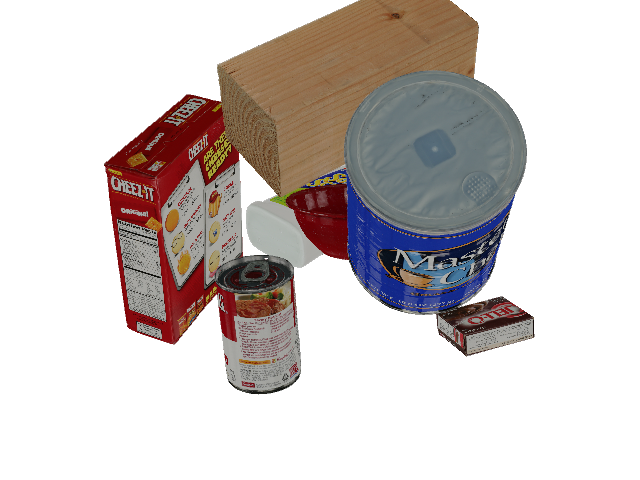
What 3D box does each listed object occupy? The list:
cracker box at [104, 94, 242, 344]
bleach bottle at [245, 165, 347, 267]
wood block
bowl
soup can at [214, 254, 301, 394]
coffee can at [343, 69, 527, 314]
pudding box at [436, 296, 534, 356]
[{"bbox_3d":[-0.151,-0.024,1.142,0.072,0.214,0.164,15,38,20],"label":"cracker box"},{"bbox_3d":[0.029,-0.056,1.345,0.103,0.068,0.250,26,43,35],"label":"bleach bottle"},{"bbox_3d":[0.025,-0.135,0.914,0.205,0.090,0.091,-28,55,-20],"label":"wood block"},{"bbox_3d":[0.046,-0.017,1.077,0.162,0.055,0.162,-2,14,0],"label":"bowl"},{"bbox_3d":[-0.052,0.072,0.920,0.068,0.102,0.068,-3,25,1],"label":"soup can"},{"bbox_3d":[0.067,-0.025,0.661,0.103,0.103,0.140,0,-23,2],"label":"coffee can"},{"bbox_3d":[0.235,0.121,1.526,0.113,0.039,0.090,-15,20,-16],"label":"pudding box"}]
